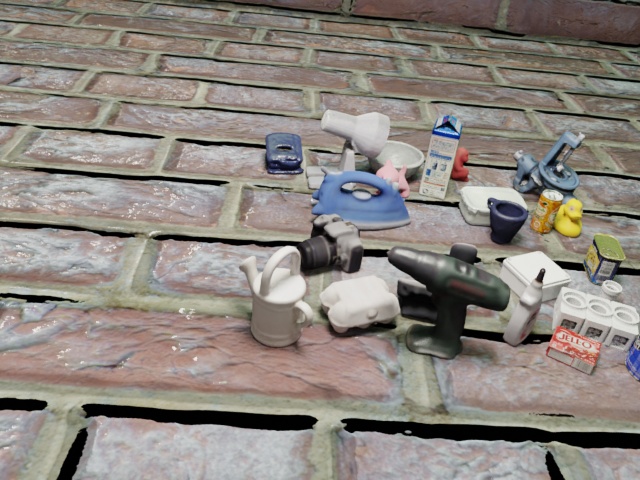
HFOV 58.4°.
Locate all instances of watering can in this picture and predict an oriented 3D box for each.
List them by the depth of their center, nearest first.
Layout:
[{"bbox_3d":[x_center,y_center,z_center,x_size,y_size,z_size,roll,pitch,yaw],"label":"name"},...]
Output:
[{"bbox_3d":[-0.082,0.093,1.059,0.172,0.194,0.101,16,36,13],"label":"watering can"}]

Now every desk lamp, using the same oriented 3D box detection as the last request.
[{"bbox_3d":[0.074,-0.247,1.546,0.203,0.214,0.117,0,36,-10],"label":"desk lamp"}]

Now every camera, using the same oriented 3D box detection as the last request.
[{"bbox_3d":[0.012,0.005,1.280,0.137,0.101,0.142,-14,40,-26],"label":"camera"}]

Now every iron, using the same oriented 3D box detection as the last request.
[{"bbox_3d":[0.110,-0.111,1.424,0.258,0.141,0.118,4,35,-4],"label":"iron"}]

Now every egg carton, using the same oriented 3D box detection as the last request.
[{"bbox_3d":[0.080,0.129,1.144,0.150,0.069,0.107,-9,38,-21],"label":"egg carton"}]

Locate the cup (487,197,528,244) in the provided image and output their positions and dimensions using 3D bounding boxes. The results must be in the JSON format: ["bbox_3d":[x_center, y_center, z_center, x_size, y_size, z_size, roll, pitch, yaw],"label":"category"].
[{"bbox_3d":[0.451,-0.046,1.429,0.092,0.095,0.117,-15,40,-27],"label":"cup"}]

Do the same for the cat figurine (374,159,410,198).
[{"bbox_3d":[0.191,-0.162,1.530,0.067,0.118,0.128,33,43,32],"label":"cat figurine"}]

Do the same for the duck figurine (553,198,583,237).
[{"bbox_3d":[0.657,-0.069,1.504,0.077,0.086,0.104,6,35,-1],"label":"duck figurine"}]

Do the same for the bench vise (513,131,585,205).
[{"bbox_3d":[0.629,-0.210,1.582,0.206,0.220,0.122,25,39,24],"label":"bench vise"}]

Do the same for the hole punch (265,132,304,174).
[{"bbox_3d":[-0.100,-0.245,1.621,0.109,0.091,0.101,-2,36,-11],"label":"hole punch"}]

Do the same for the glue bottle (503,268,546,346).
[{"bbox_3d":[0.407,0.125,1.114,0.037,0.173,0.078,31,42,30],"label":"glue bottle"}]

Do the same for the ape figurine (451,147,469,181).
[{"bbox_3d":[0.410,-0.226,1.678,0.076,0.092,0.078,13,36,10],"label":"ape figurine"}]

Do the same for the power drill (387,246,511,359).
[{"bbox_3d":[0.223,0.117,1.063,0.229,0.208,0.075,10,35,5],"label":"power drill"}]

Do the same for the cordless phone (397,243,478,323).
[{"bbox_3d":[0.235,0.071,1.151,0.147,0.185,0.094,9,35,4],"label":"cordless phone"}]

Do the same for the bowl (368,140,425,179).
[{"bbox_3d":[0.212,-0.219,1.650,0.167,0.075,0.167,5,35,-3],"label":"bowl"}]
